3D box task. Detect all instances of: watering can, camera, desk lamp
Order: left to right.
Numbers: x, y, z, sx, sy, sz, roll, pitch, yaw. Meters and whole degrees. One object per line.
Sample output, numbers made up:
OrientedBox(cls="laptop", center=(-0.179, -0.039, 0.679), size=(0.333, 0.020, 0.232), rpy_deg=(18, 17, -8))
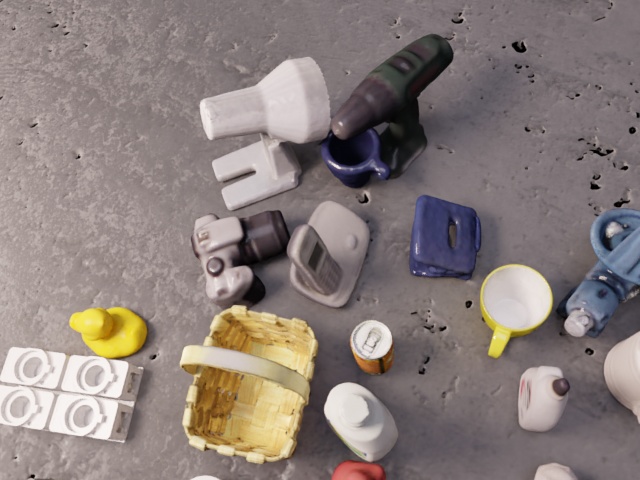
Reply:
OrientedBox(cls="camera", center=(-0.110, 0.015, 0.848), size=(0.137, 0.101, 0.143), rpy_deg=(-19, 66, -1))
OrientedBox(cls="desk lamp", center=(-0.081, -0.157, 0.854), size=(0.203, 0.214, 0.118), rpy_deg=(-23, 66, -2))
OrientedBox(cls="watering can", center=(0.418, 0.137, 0.676), size=(0.100, 0.194, 0.173), rpy_deg=(3, 68, 9))

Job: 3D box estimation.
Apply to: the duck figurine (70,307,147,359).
OrientedBox(cls="duck figurine", center=(-0.312, 0.128, 0.835), size=(0.104, 0.086, 0.077), rpy_deg=(8, 69, 11))

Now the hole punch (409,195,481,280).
OrientedBox(cls="hole punch", center=(0.181, -0.005, 0.823), size=(0.101, 0.091, 0.108), rpy_deg=(3, 68, 9))

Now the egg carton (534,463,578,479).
OrientedBox(cls="egg carton", center=(0.288, 0.349, 0.672), size=(0.107, 0.069, 0.150), rpy_deg=(21, 72, 15))

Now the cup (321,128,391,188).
OrientedBox(cls="cup", center=(0.063, -0.115, 0.883), size=(0.117, 0.095, 0.092), rpy_deg=(36, 76, 20))

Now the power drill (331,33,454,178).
OrientedBox(cls="power drill", center=(0.107, -0.184, 0.844), size=(0.075, 0.209, 0.230), rpy_deg=(36, 76, 20))

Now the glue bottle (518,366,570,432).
OrientedBox(cls="glue bottle", center=(0.272, 0.185, 0.687), size=(0.037, 0.173, 0.078), rpy_deg=(2, 68, 9))

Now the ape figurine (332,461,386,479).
OrientedBox(cls="ape figurine", center=(0.048, 0.308, 0.709), size=(0.078, 0.092, 0.076), rpy_deg=(-36, 67, -8))

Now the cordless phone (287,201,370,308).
OrientedBox(cls="cordless phone", center=(0.007, 0.003, 0.791), size=(0.094, 0.185, 0.148), rpy_deg=(14, 70, 13))

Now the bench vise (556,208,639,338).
OrientedBox(cls="bench vise", center=(0.391, 0.033, 0.709), size=(0.121, 0.220, 0.207), rpy_deg=(20, 71, 15))
